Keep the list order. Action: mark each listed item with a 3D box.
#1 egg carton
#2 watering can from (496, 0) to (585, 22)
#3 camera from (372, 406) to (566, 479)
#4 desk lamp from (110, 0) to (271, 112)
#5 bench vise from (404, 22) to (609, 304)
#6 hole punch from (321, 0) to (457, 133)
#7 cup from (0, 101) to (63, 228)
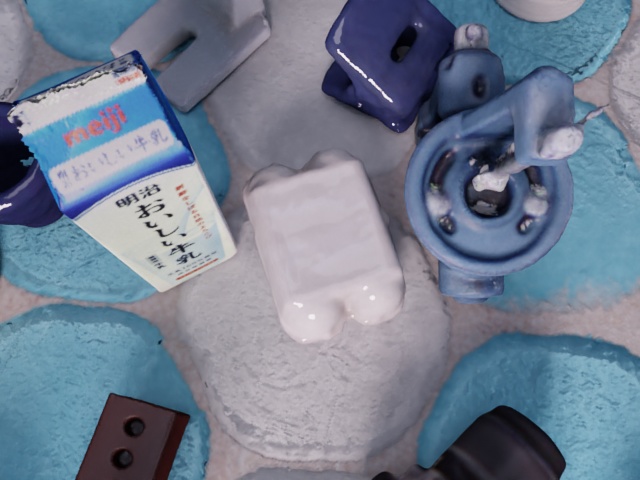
[{"bbox_3d":[0.004,0.002,0.456,0.107,0.069,0.150,-18,74,-7],"label":"egg carton"},{"bbox_3d":[0.224,-0.283,0.485,0.101,0.194,0.172,-32,76,-10],"label":"watering can"},{"bbox_3d":[0.114,0.191,0.382,0.137,0.101,0.143,-42,78,-13],"label":"camera"},{"bbox_3d":[-0.089,-0.243,0.455,0.118,0.213,0.203,38,76,10],"label":"desk lamp"},{"bbox_3d":[0.109,-0.073,0.403,0.121,0.220,0.207,-17,74,-6],"label":"bench vise"},{"bbox_3d":[0.065,-0.167,0.499,0.101,0.091,0.109,30,74,8],"label":"hole punch"},{"bbox_3d":[-0.231,-0.058,0.456,0.091,0.095,0.118,39,76,10],"label":"cup"}]
